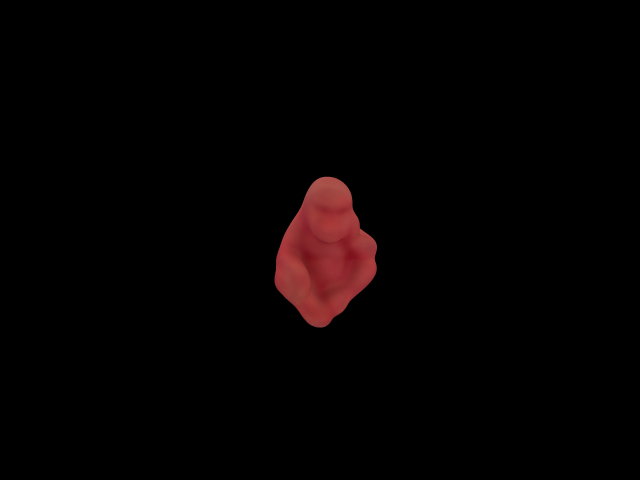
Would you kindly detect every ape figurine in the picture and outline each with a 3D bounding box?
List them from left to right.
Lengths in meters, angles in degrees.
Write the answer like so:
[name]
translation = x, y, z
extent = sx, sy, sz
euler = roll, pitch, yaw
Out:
[ape figurine]
translation = 0.004, 0.001, 0.400
extent = 0.078, 0.092, 0.076
euler = -7, 27, -14
